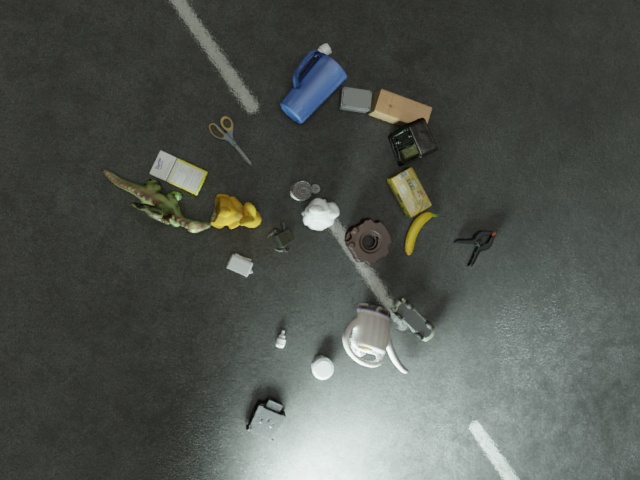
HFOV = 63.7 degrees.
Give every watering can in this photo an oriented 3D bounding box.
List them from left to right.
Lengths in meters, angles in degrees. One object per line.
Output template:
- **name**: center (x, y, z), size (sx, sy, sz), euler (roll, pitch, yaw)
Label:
- **watering can**: center (0.216, 0.362, 1.902), size (0.344, 0.103, 0.228), euler (27, 64, -34)

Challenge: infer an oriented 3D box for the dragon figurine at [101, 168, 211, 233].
- **dragon figurine**: center (-0.554, -0.126, 1.695), size (0.409, 0.244, 0.122), euler (26, 93, -12)

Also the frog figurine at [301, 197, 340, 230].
- **frog figurine**: center (0.006, -0.092, 1.836), size (0.138, 0.160, 0.122), euler (-12, 97, -9)
